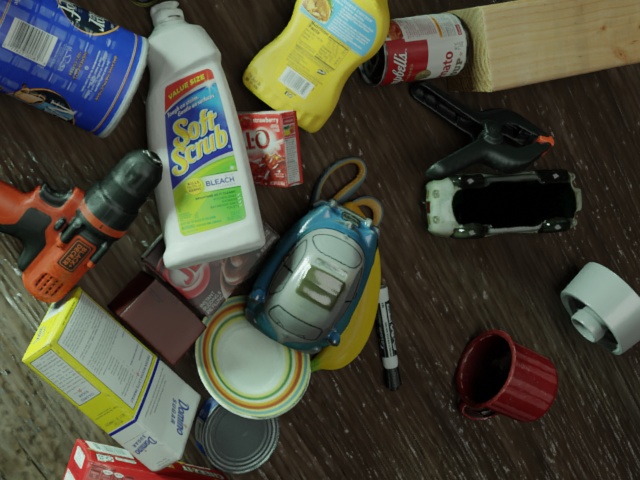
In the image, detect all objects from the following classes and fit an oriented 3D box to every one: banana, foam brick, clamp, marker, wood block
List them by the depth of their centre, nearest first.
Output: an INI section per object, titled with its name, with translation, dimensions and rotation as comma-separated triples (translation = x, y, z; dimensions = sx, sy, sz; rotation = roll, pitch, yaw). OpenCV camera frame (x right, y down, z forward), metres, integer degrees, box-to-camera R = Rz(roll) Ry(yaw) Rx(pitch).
[foam brick]
translation = -0.161, 0.077, 1.062
dimensions = 0.053, 0.051, 0.078
rotation = -47, 112, -12
[banana]
translation = 0.033, 0.059, 1.143
dimensions = 0.069, 0.037, 0.198
rotation = 8, 101, -33
[clamp]
translation = 0.175, -0.121, 1.171
dimensions = 0.171, 0.039, 0.120
rotation = -2, 70, -29
[wood block]
translation = 0.247, -0.224, 1.178
dimensions = 0.205, 0.091, 0.090
rotation = -14, 102, -21
[marker]
translation = 0.074, 0.111, 1.187
dimensions = 0.020, 0.020, 0.121
rotation = -14, 102, -21

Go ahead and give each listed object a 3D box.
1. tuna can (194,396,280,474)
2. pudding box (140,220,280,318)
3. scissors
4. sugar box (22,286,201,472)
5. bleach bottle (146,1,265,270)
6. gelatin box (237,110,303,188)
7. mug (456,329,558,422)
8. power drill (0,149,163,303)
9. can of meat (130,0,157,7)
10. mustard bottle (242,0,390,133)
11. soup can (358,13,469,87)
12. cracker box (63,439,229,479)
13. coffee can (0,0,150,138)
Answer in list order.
[tuna can]
translation = -0.088, 0.199, 1.120
dimensions = 0.086, 0.034, 0.086
rotation = -3, 98, -23
[pudding box]
translation = -0.111, 0.008, 1.077
dimensions = 0.090, 0.039, 0.113
rotation = 43, 78, -15
[scissors]
translation = -0.007, 0.001, 1.139
dimensions = 0.096, 0.016, 0.201
rotation = 42, 80, -22
[sugar box]
translation = -0.197, 0.135, 1.032
dimensions = 0.048, 0.093, 0.176
rotation = -30, 115, 26
[bleach bottle]
translation = -0.128, -0.104, 1.026
dimensions = 0.102, 0.068, 0.251
rotation = -14, 86, -11
[gelatin box]
translation = -0.062, -0.091, 1.063
dimensions = 0.030, 0.089, 0.073
rotation = -19, 108, -49
[mug]
translation = 0.209, 0.167, 1.222
dimensions = 0.081, 0.093, 0.117
rotation = 25, 117, -29
[power drill]
translation = -0.260, -0.051, 0.971
dimensions = 0.187, 0.057, 0.184
rotation = 37, 106, -20
[can of meat]
translation = -0.144, -0.273, 1.006
dimensions = 0.057, 0.084, 0.102
rotation = 43, 80, -22
[mustard bottle]
translation = 0.013, -0.208, 1.062
dimensions = 0.096, 0.058, 0.192
rotation = 36, 103, -7
[soup can]
translation = 0.097, -0.202, 1.129
dimensions = 0.102, 0.069, 0.068
rotation = -11, 101, -22
[cracker box]
translation = -0.195, 0.325, 1.069
dimensions = 0.164, 0.072, 0.214
rotation = 19, 90, -24
[coffee can]
translation = -0.240, -0.167, 0.968
dimensions = 0.140, 0.103, 0.103
rotation = 24, 87, -24
